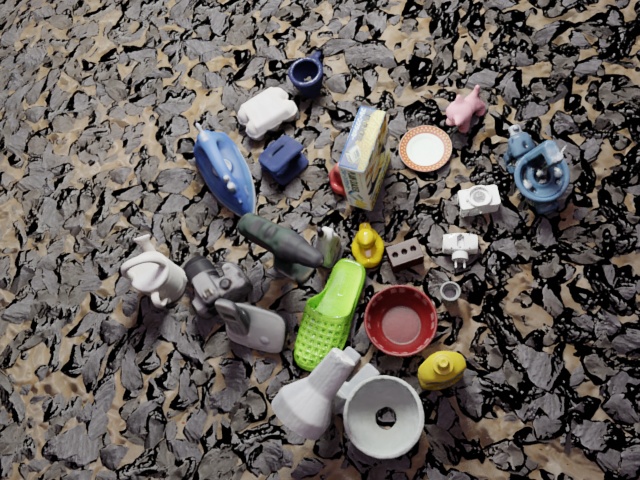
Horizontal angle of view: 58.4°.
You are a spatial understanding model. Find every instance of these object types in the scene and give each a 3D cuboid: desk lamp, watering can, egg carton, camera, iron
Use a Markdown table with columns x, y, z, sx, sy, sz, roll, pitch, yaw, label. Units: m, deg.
| x | y | z | sx | sy | sz | roll | pitch | yaw | label |
| --- | --- | --- | --- | --- | --- | --- | --- | --- | --- |
| 0.014 | 0.305 | 1.176 | 0.117 | 0.214 | 0.203 | 38 | 80 | 20 | desk lamp |
| -0.398 | 0.072 | 1.341 | 0.101 | 0.194 | 0.172 | -40 | 69 | -6 | watering can |
| -0.140 | -0.335 | 1.516 | 0.150 | 0.069 | 0.107 | -34 | 68 | -4 | egg carton |
| -0.256 | 0.093 | 1.360 | 0.143 | 0.101 | 0.136 | -35 | 68 | -4 | camera |
| -0.240 | -0.174 | 1.434 | 0.118 | 0.141 | 0.258 | -30 | 68 | -2 | iron |

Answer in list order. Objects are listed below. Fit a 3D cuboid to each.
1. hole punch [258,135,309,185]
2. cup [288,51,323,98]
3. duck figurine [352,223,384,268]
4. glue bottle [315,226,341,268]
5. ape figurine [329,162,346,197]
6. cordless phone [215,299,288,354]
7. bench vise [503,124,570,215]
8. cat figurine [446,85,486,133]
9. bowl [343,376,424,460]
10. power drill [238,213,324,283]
| x | y | z | sx | sy | sz | roll | pitch | yaw | label |
| --- | --- | --- | --- | --- | --- | --- | --- | --- | --- |
| -0.099 | -0.211 | 1.451 | 0.109 | 0.091 | 0.101 | -43 | 69 | -7 | hole punch |
| -0.025 | -0.432 | 1.518 | 0.091 | 0.095 | 0.118 | 24 | 76 | 17 | cup |
| 0.109 | 0.009 | 1.338 | 0.077 | 0.086 | 0.104 | -6 | 69 | 7 | duck figurine |
| 0.012 | 0.005 | 1.309 | 0.037 | 0.173 | 0.078 | 18 | 74 | 16 | glue bottle |
| 0.054 | -0.159 | 1.406 | 0.078 | 0.092 | 0.076 | -37 | 68 | -5 | ape figurine |
| -0.153 | 0.182 | 1.264 | 0.147 | 0.185 | 0.094 | 11 | 72 | 13 | cordless phone |
| 0.470 | -0.175 | 1.273 | 0.121 | 0.220 | 0.207 | -38 | 68 | -5 | bench vise |
| 0.353 | -0.324 | 1.403 | 0.067 | 0.118 | 0.128 | 37 | 80 | 20 | cat figurine |
| 0.135 | 0.374 | 1.205 | 0.167 | 0.075 | 0.167 | -3 | 69 | 8 | bowl |
| -0.073 | 0.025 | 1.297 | 0.229 | 0.209 | 0.076 | 28 | 77 | 18 | power drill |
